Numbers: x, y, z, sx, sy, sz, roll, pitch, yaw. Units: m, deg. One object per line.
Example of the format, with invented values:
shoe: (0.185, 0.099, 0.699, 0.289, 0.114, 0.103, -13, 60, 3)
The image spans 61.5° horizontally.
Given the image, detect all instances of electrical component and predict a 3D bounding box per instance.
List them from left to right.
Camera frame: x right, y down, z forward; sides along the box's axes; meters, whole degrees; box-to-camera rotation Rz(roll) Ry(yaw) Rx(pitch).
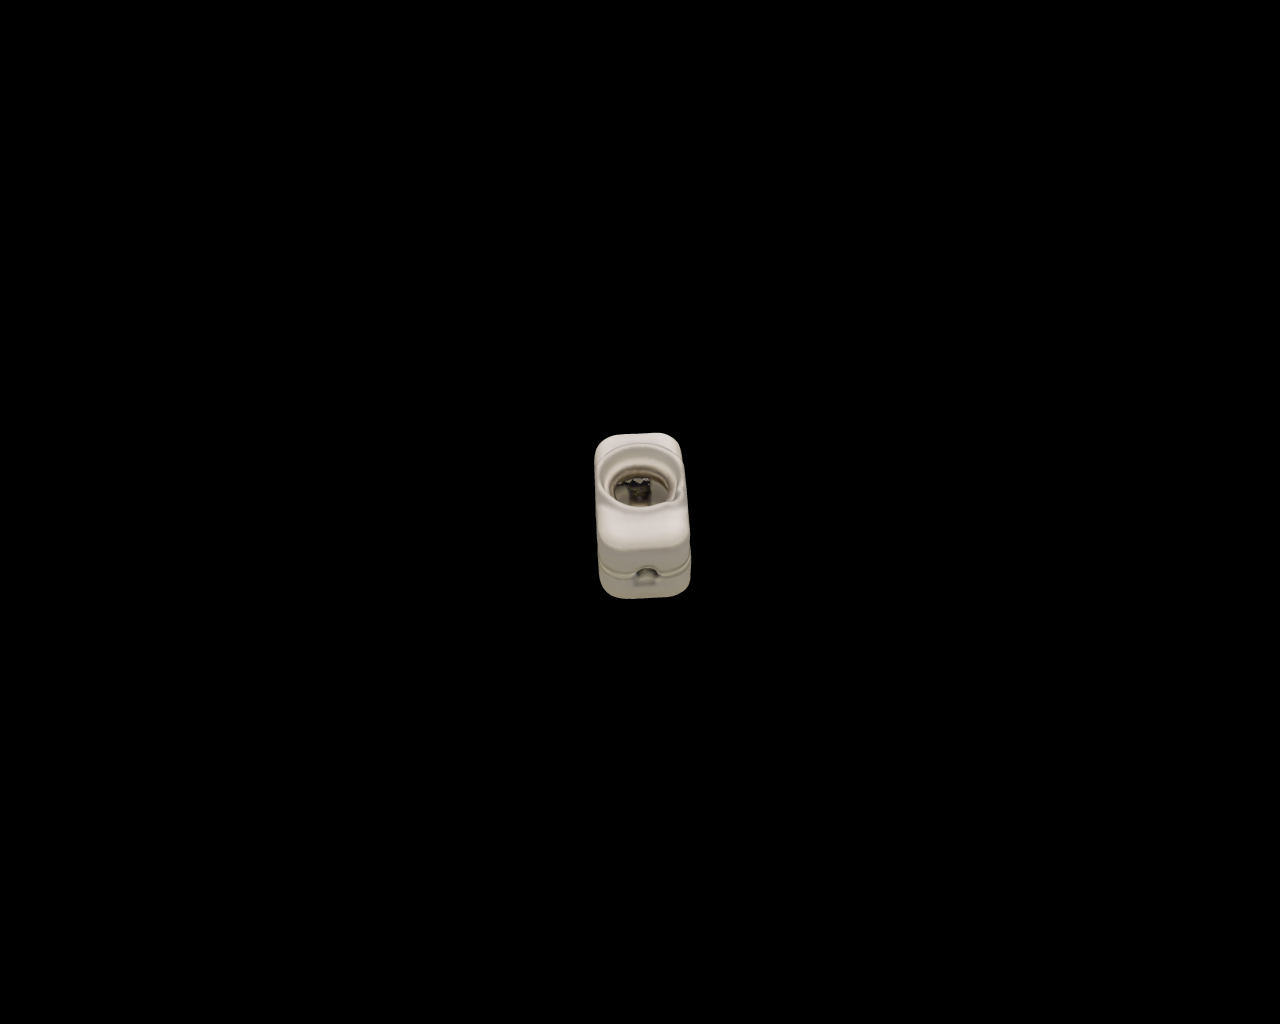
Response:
electrical component: (0.001, -0.003, 0.650, 0.054, 0.095, 0.059, -2, -43, -2)
